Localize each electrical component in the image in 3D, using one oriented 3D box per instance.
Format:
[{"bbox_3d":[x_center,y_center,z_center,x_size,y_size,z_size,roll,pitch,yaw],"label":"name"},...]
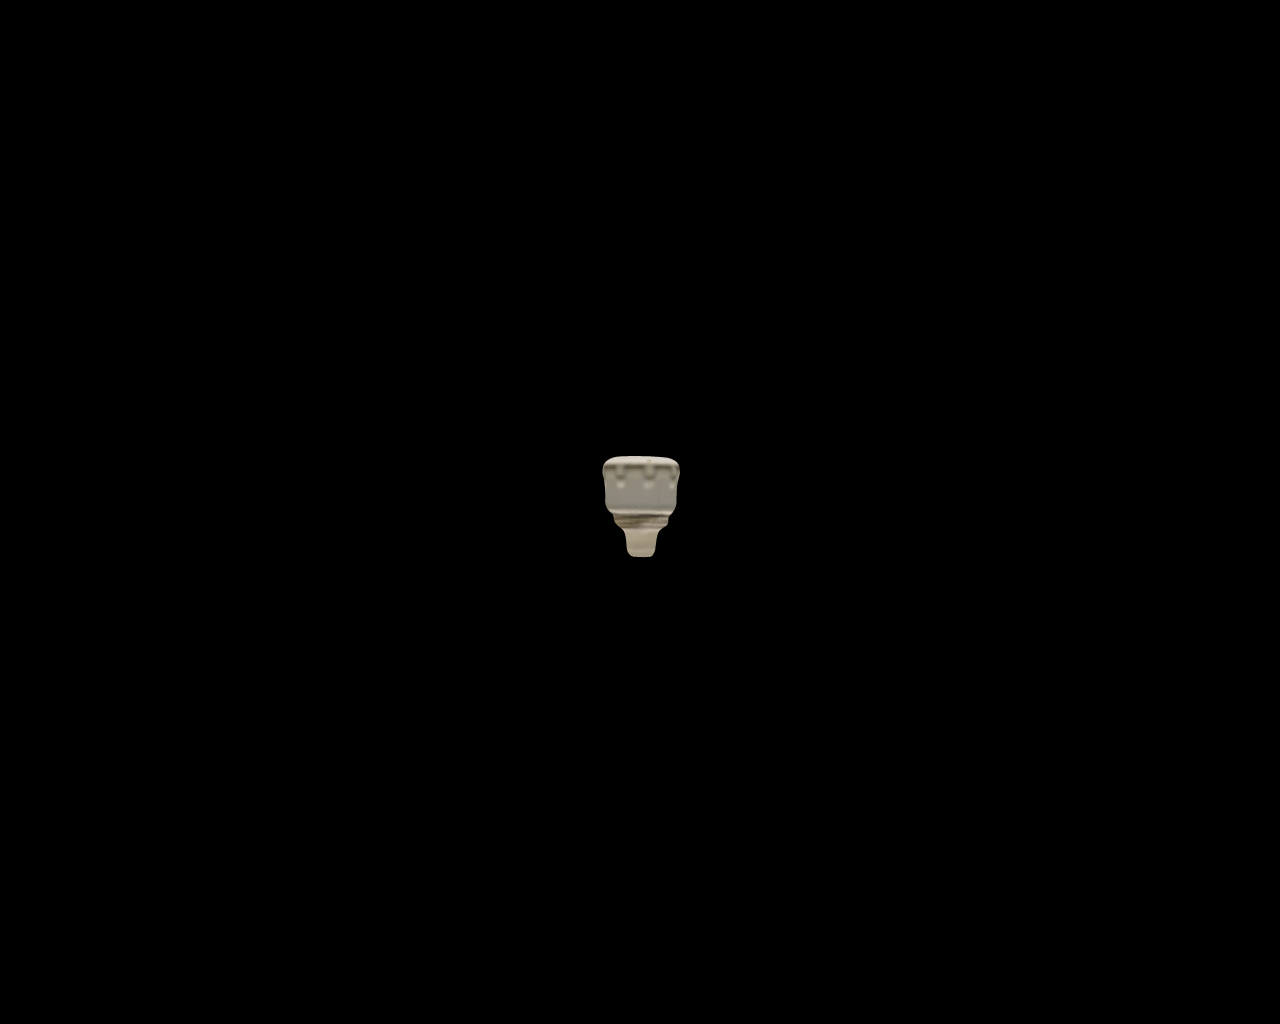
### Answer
[{"bbox_3d":[0.001,-0.003,0.650,0.048,0.062,0.048,0,0,0],"label":"electrical component"}]
